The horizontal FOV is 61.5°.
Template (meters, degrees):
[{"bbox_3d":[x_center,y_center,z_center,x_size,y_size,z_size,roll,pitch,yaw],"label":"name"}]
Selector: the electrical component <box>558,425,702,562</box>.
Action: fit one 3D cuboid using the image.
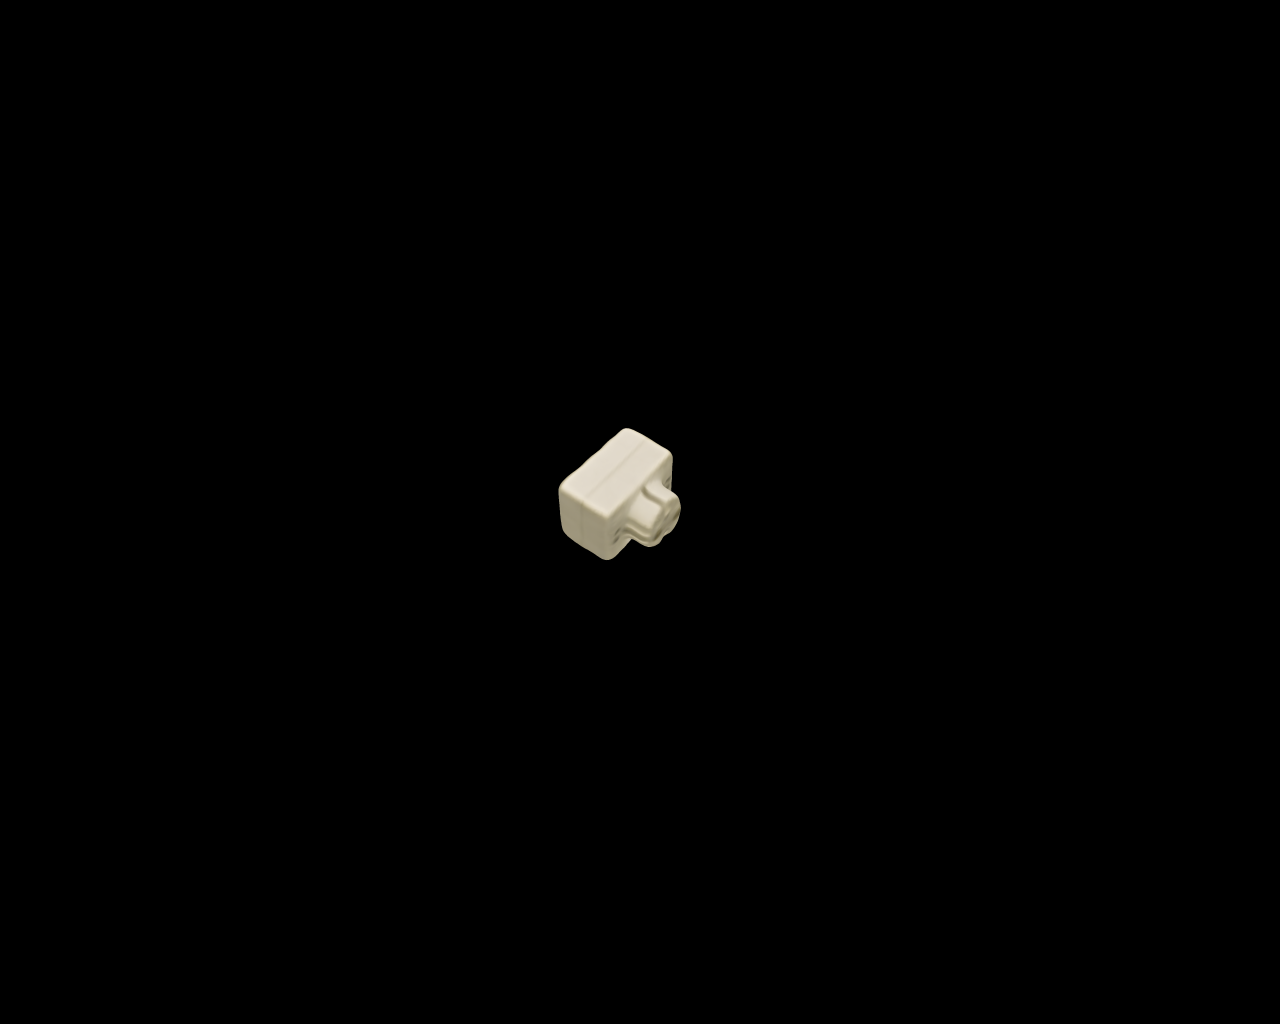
[{"bbox_3d":[0.001,-0.003,0.650,0.077,0.066,0.047,32,-32,22],"label":"electrical component"}]
